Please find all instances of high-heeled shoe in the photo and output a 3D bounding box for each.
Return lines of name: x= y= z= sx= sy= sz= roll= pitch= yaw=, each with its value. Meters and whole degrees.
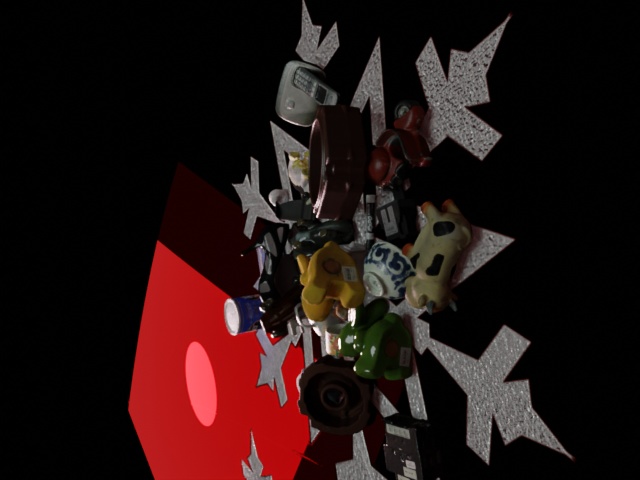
high-heeled shoe: x=-0.095 y=0.083 z=1.341 sx=0.248 sy=0.145 sz=0.086 roll=62 pitch=177 yaw=6

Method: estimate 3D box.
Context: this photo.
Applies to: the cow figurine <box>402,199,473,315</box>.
cow figurine: x=0.202 y=0.041 z=0.928 sx=0.127 sy=0.085 sz=0.194 roll=59 pitch=140 yaw=44

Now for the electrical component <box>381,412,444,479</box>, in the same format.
electrical component: x=0.179 y=0.414 z=1.046 sx=0.115 sy=0.058 sz=0.134 roll=-10 pitch=87 yaw=60

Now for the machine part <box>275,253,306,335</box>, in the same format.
machine part: x=-0.081 y=0.126 z=1.399 sx=0.079 sy=0.079 sz=0.243 roll=-38 pitch=62 yaw=54

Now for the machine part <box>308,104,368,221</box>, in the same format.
machine part: x=0.029 y=-0.157 z=1.093 sx=0.201 sy=0.087 sz=0.201 roll=110 pitch=159 yaw=-59

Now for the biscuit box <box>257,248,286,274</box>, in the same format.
biscuit box: x=-0.124 y=0.103 z=1.477 sx=0.063 sy=0.059 sz=0.202 roll=-20 pitch=78 yaw=57

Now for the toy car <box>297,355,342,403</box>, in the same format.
toy car: x=0.000 y=0.339 z=1.280 sx=0.109 sy=0.103 sz=0.161 roll=65 pitch=146 yaw=26

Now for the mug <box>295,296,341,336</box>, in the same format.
mug: x=-0.001 y=0.173 z=1.257 sx=0.081 sy=0.109 sz=0.107 roll=-21 pitch=89 yaw=58

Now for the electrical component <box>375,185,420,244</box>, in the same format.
electrical component: x=0.147 y=-0.055 z=1.029 sx=0.075 sy=0.048 sz=0.119 roll=-18 pitch=81 yaw=57

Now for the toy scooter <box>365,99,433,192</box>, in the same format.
toy scooter: x=0.149 y=-0.153 z=0.982 sx=0.183 sy=0.075 sz=0.135 roll=-60 pitch=41 yaw=39

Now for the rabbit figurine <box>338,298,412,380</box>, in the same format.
rabbit figurine: x=0.091 y=0.199 z=1.090 sx=0.170 sy=0.121 sz=0.159 roll=-4 pitch=85 yaw=55

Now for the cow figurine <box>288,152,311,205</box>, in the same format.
cow figurine: x=-0.023 y=-0.131 z=1.270 sx=0.167 sy=0.068 sz=0.098 roll=58 pitch=146 yaw=41

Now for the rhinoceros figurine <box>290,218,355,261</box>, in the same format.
rhinoceros figurine: x=-0.003 y=-0.004 z=1.230 sx=0.190 sy=0.112 sz=0.073 roll=-29 pitch=54 yaw=44

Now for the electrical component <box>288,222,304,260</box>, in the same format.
electrical component: x=-0.063 y=0.001 z=1.377 sx=0.102 sy=0.045 sz=0.078 roll=57 pitch=141 yaw=36

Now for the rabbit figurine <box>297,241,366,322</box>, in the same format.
rabbit figurine: x=0.000 y=0.093 z=1.096 sx=0.173 sy=0.122 sz=0.162 roll=108 pitch=151 yaw=-46

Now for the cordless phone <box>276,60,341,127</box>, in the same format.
cordless phone: x=-0.016 y=-0.312 z=1.219 sx=0.184 sy=0.089 sz=0.146 roll=49 pitch=134 yaw=37

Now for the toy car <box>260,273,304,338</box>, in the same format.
toy car: x=-0.070 y=0.154 z=1.283 sx=0.053 sy=0.202 sz=0.089 roll=-7 pitch=108 yaw=35

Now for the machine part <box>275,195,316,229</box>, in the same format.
machine part: x=-0.059 y=-0.070 z=1.342 sx=0.139 sy=0.039 sz=0.084 roll=4 pitch=90 yaw=43

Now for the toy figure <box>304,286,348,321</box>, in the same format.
toy figure: x=0.034 y=0.133 z=1.188 sx=0.155 sy=0.058 sz=0.064 roll=38 pitch=161 yaw=14

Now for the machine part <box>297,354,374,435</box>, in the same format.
machine part: x=0.036 y=0.341 z=1.185 sx=0.180 sy=0.056 sz=0.179 roll=3 pitch=102 yaw=16
